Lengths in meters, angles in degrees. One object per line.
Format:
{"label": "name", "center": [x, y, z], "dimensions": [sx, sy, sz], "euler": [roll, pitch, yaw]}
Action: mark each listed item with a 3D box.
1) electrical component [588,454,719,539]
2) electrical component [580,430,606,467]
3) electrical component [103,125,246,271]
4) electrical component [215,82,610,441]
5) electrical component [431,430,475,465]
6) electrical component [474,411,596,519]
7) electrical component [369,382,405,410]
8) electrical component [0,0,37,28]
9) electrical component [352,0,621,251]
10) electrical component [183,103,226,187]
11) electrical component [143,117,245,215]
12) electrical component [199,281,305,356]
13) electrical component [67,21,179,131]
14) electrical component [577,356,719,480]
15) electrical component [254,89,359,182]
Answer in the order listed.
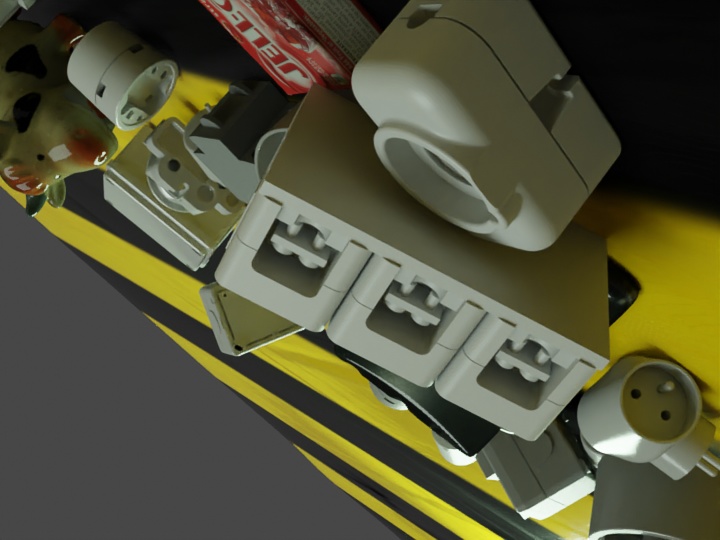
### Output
{"label": "electrical component", "center": [0.188, 0.157, 0.638], "dimensions": [0.108, 0.060, 0.108], "euler": [17, 154, 8]}
{"label": "electrical component", "center": [0.154, 0.101, 0.670], "dimensions": [0.035, 0.035, 0.061], "euler": [29, 162, 33]}
{"label": "electrical component", "center": [-0.158, -0.058, 0.907], "dimensions": [0.109, 0.056, 0.109], "euler": [40, 166, -5]}
{"label": "electrical component", "center": [0.024, -0.002, 0.456], "dimensions": [0.150, 0.089, 0.061], "euler": [27, 125, -7]}
{"label": "electrical component", "center": [0.086, 0.142, 0.957], "dimensions": [0.043, 0.043, 0.081], "euler": [32, 165, 24]}
{"label": "electrical component", "center": [0.121, 0.130, 0.730], "dimensions": [0.061, 0.061, 0.096], "euler": [61, -170, 24]}
{"label": "electrical component", "center": [0.038, 0.083, 0.868], "dimensions": [0.055, 0.055, 0.047], "euler": [38, 163, 0]}
{"label": "electrical component", "center": [-0.234, -0.189, 0.666], "dimensions": [0.061, 0.061, 0.096], "euler": [38, 166, 0]}
{"label": "electrical component", "center": [0.045, -0.054, 0.398], "dimensions": [0.095, 0.059, 0.054], "euler": [47, 164, -32]}
{"label": "electrical component", "center": [-0.084, -0.073, 0.702], "dimensions": [0.040, 0.040, 0.078], "euler": [29, 164, 34]}
{"label": "electrical component", "center": [-0.120, -0.071, 0.767], "dimensions": [0.078, 0.058, 0.057], "euler": [42, 163, -17]}
{"label": "electrical component", "center": [-0.084, 0.028, 0.933], "dimensions": [0.061, 0.096, 0.061], "euler": [-2, 109, 70]}
{"label": "electrical component", "center": [-0.152, -0.125, 0.685], "dimensions": [0.047, 0.055, 0.055], "euler": [39, 167, 11]}
{"label": "electrical component", "center": [0.164, 0.086, 0.580], "dimensions": [0.079, 0.043, 0.077], "euler": [36, 166, 4]}
{"label": "electrical component", "center": [-0.003, -0.044, 0.541], "dimensions": [0.099, 0.064, 0.099], "euler": [36, 166, 11]}
